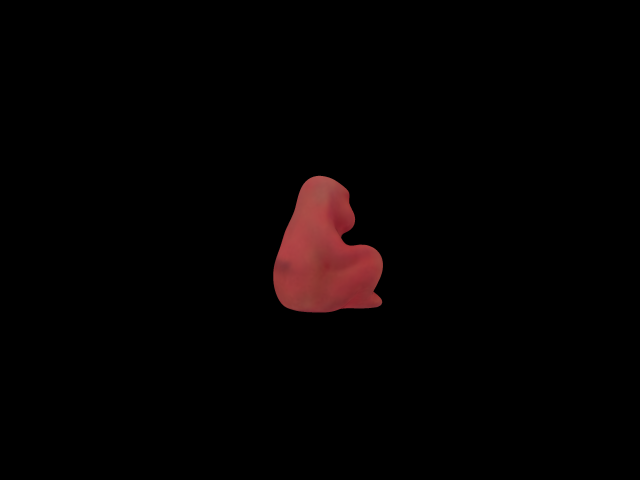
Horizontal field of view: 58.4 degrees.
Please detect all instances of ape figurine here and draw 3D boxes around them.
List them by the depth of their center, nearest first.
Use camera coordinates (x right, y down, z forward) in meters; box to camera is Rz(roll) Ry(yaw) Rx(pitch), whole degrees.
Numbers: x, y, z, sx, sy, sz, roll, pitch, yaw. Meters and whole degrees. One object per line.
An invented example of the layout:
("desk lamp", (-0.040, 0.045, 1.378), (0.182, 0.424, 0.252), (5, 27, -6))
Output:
("ape figurine", (0.004, 0.001, 0.400), (0.076, 0.092, 0.077), (-3, 7, -22))
